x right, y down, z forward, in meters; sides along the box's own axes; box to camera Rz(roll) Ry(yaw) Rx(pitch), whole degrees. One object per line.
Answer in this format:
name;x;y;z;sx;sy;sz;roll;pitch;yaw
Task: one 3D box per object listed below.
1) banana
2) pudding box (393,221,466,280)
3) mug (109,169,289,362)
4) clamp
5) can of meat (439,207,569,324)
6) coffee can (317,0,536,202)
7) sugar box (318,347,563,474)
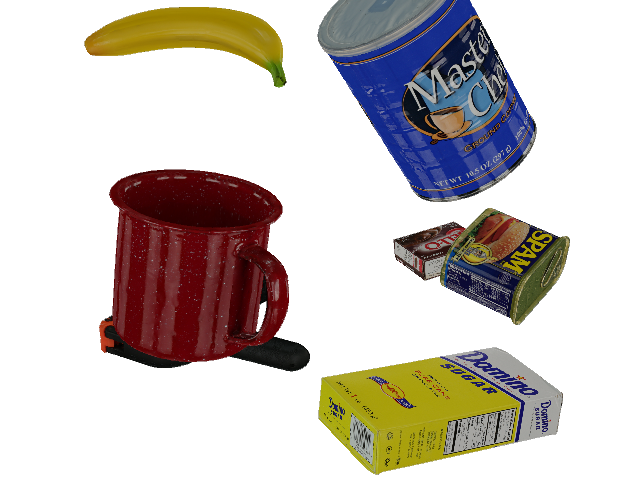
banana;-0.113;-0.182;0.957;0.198;0.037;0.069;11;46;18
pudding box;0.179;0.015;1.598;0.113;0.039;0.090;-18;27;-20
mug;-0.062;0.018;0.583;0.117;0.081;0.093;23;26;33
clamp;-0.098;0.066;0.902;0.171;0.039;0.120;2;28;-7
can of meat;0.174;0.021;1.011;0.084;0.057;0.101;26;46;27
coffee can;0.076;-0.112;0.747;0.103;0.102;0.140;0;-44;44
sugar box;0.097;0.133;0.862;0.176;0.048;0.093;-9;25;-26
